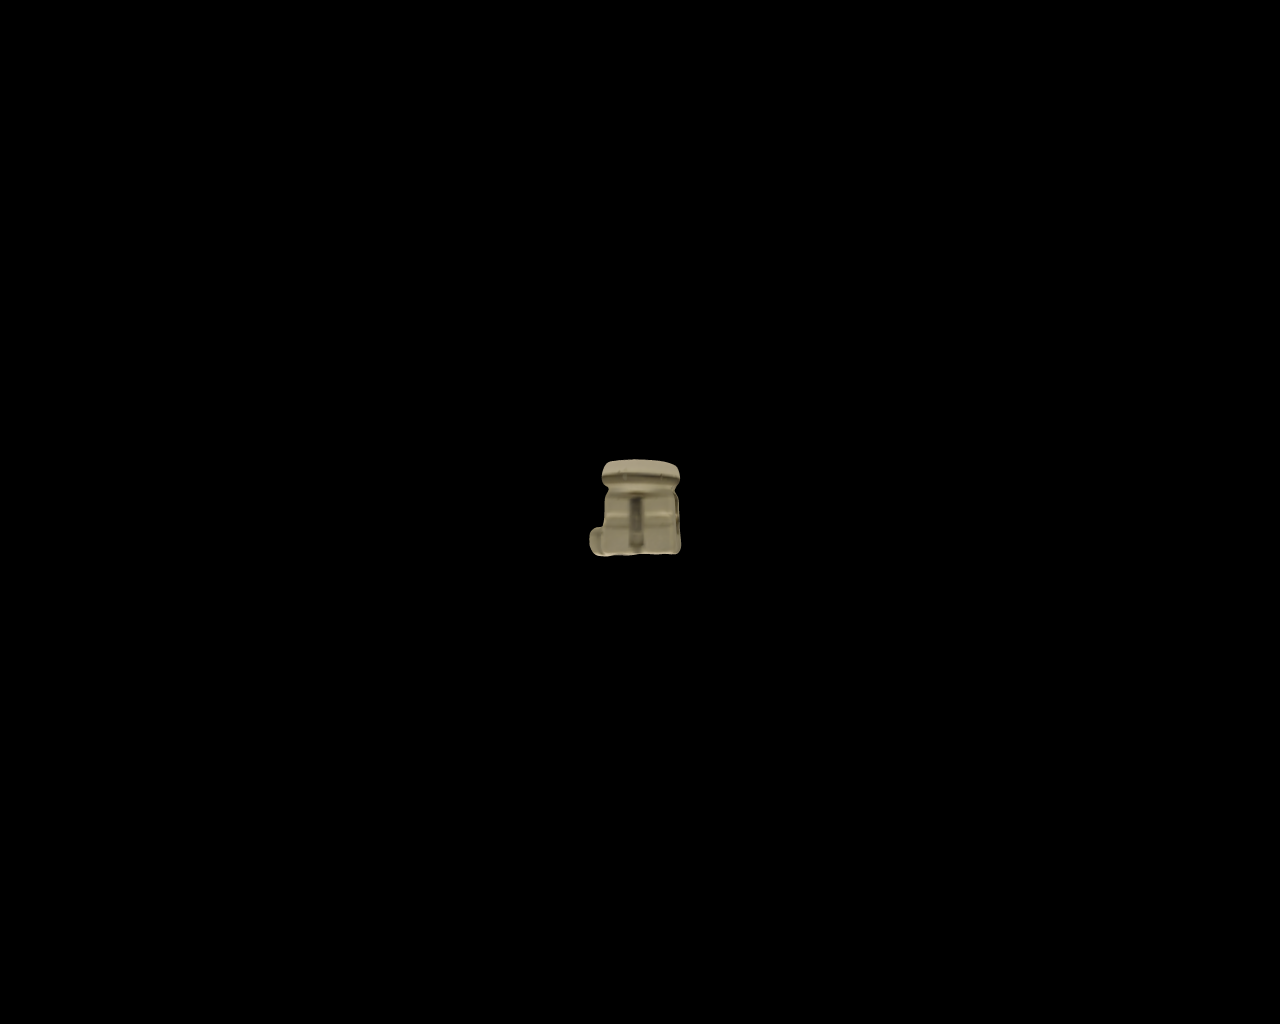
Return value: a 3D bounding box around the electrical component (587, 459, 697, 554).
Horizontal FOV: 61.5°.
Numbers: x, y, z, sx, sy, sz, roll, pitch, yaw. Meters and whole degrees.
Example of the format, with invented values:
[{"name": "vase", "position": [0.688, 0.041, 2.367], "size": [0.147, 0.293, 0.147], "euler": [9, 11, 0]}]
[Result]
[{"name": "electrical component", "position": [0.001, -0.003, 0.650], "size": [0.066, 0.055, 0.048], "euler": [0, -4, 7]}]
